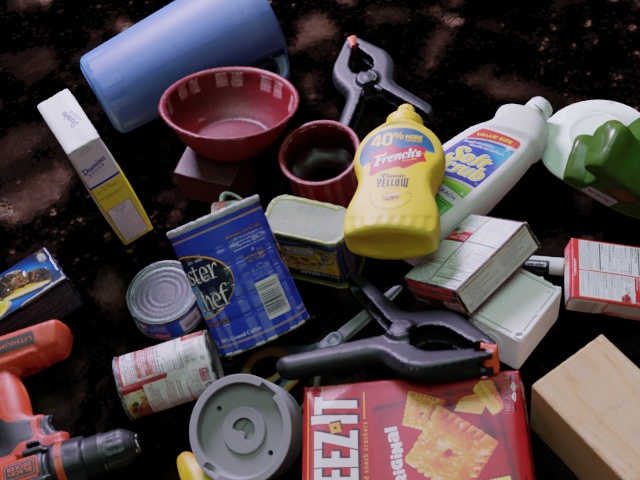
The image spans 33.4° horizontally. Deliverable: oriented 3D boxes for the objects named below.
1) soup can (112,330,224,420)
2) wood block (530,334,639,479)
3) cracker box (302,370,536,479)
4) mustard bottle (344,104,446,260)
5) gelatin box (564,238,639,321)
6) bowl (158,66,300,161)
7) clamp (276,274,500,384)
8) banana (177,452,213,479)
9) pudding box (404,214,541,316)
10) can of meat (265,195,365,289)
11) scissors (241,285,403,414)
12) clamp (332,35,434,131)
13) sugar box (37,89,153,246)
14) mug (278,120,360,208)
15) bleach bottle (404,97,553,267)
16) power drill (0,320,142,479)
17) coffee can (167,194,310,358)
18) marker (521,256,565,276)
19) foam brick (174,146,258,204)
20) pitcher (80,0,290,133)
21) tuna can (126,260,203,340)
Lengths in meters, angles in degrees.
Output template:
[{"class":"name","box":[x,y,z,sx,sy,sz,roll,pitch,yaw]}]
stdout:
[{"class":"soup can","box":[-0.155,0.139,1.105,0.102,0.068,0.068,-18,54,-1]},{"class":"wood block","box":[0.292,0.198,0.960,0.090,0.091,0.206,-34,56,-13]},{"class":"cracker box","box":[0.092,0.213,1.001,0.214,0.072,0.164,-6,54,8]},{"class":"mustard bottle","box":[0.083,-0.070,1.123,0.096,0.058,0.191,-1,51,14]},{"class":"gelatin box","box":[0.297,0.041,1.095,0.089,0.030,0.073,8,57,0]},{"class":"bowl","box":[-0.103,-0.139,1.235,0.162,0.055,0.162,-1,39,1]},{"class":"clamp","box":[0.071,0.104,1.045,0.210,0.036,0.164,14,41,35]},{"class":"banana","box":[-0.107,0.290,1.010,0.069,0.037,0.198,-6,55,7]},{"class":"pudding box","box":[0.154,0.024,1.090,0.113,0.039,0.090,-43,27,-18]},{"class":"can of meat","box":[-0.008,0.001,1.159,0.102,0.084,0.057,12,59,19]},{"class":"scissors","box":[-0.005,0.105,1.129,0.096,0.016,0.201,26,64,26]},{"class":"clamp","box":[0.052,-0.180,1.300,0.120,0.039,0.171,-20,50,-10]},{"class":"sugar box","box":[-0.251,-0.080,1.208,0.048,0.176,0.093,-31,56,-11]},{"class":"mug","box":[-0.002,-0.082,1.216,0.093,0.081,0.117,-40,58,-16]},{"class":"bleach bottle","box":[0.166,-0.079,1.195,0.103,0.068,0.250,35,66,29]},{"class":"power drill","box":[-0.285,0.178,1.110,0.184,0.057,0.188,-17,54,-1]},{"class":"coffee can","box":[-0.084,0.037,1.100,0.102,0.103,0.140,-24,93,-5]},{"class":"marker","box":[0.200,0.023,1.142,0.121,0.020,0.020,5,57,15]},{"class":"foam brick","box":[-0.123,-0.076,1.256,0.078,0.051,0.053,15,61,20]},{"class":"pitcher","box":[-0.164,-0.225,1.328,0.242,0.145,0.149,-29,32,-5]},{"class":"tuna can","box":[-0.169,0.065,1.179,0.086,0.034,0.086,-5,55,8]}]
